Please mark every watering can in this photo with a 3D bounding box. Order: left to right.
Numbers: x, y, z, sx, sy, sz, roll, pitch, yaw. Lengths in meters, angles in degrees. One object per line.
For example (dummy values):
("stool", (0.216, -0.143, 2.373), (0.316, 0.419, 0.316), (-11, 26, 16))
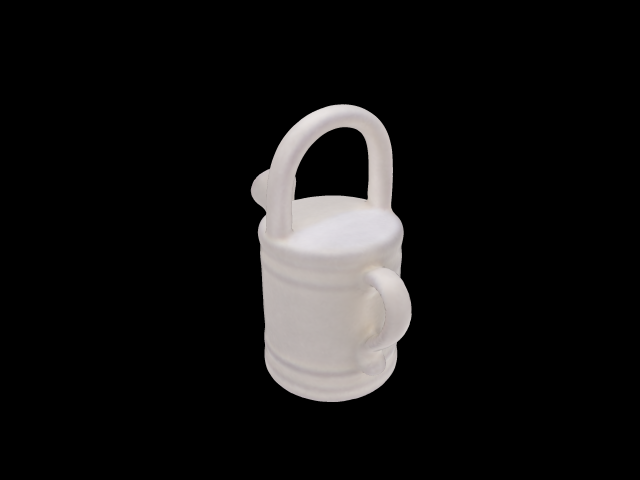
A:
("watering can", (0.002, 0.002, 0.399), (0.172, 0.194, 0.101), (19, 32, 33))
